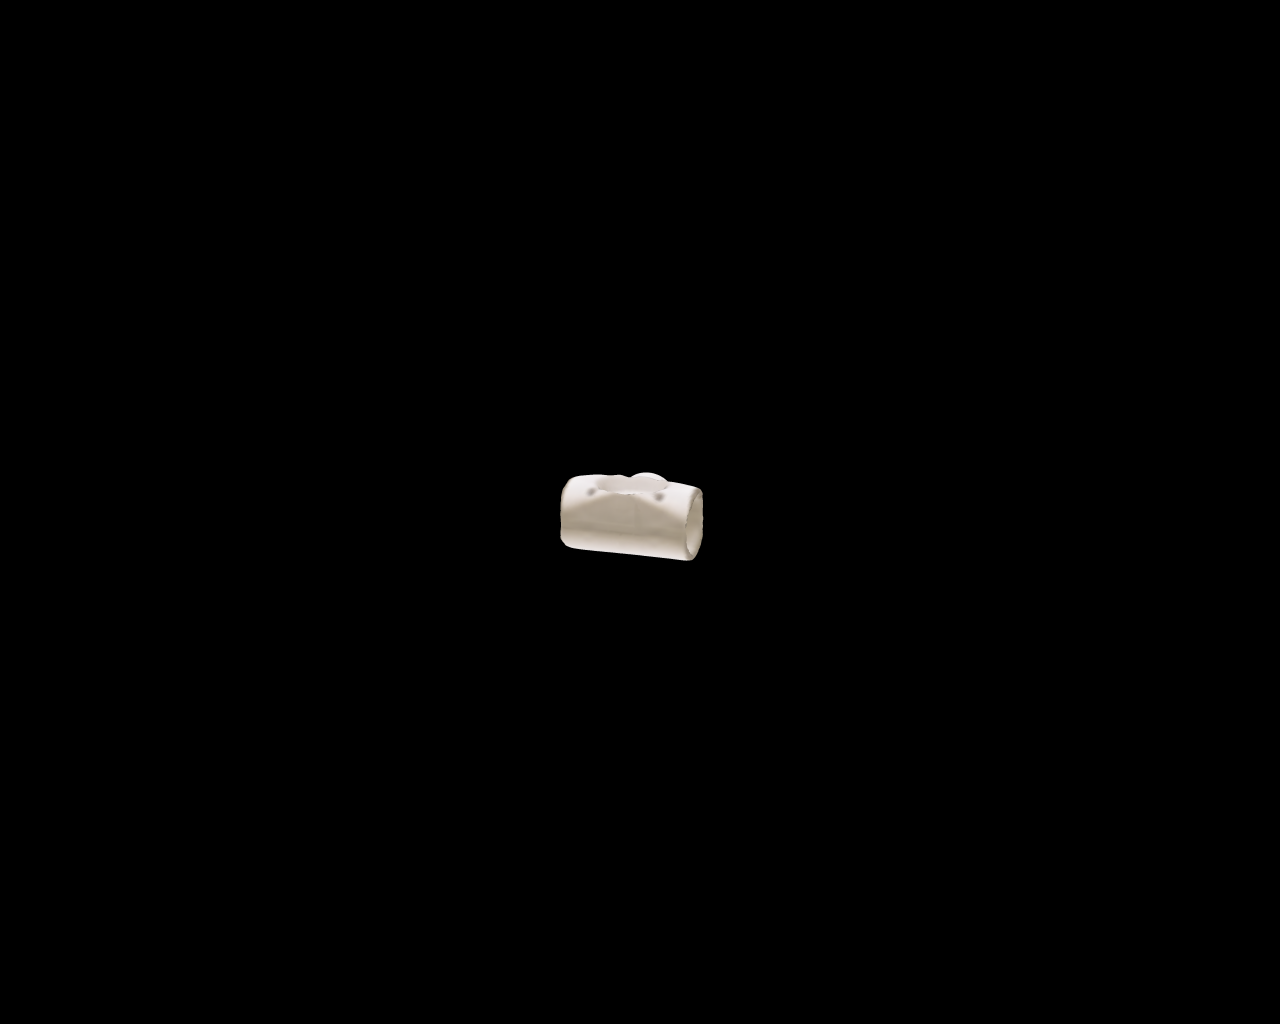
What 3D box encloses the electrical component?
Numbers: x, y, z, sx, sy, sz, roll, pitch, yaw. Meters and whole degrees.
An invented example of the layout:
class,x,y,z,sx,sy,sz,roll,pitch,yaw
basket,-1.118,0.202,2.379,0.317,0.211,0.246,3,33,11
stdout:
class,x,y,z,sx,sy,sz,roll,pitch,yaw
electrical component,0.001,-0.003,0.650,0.077,0.044,0.079,6,20,16
